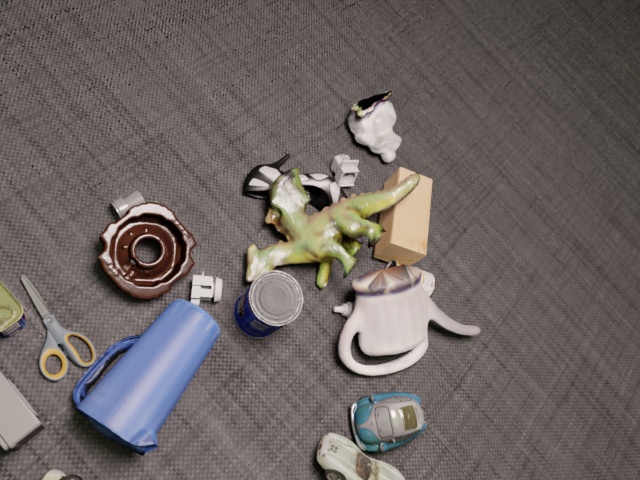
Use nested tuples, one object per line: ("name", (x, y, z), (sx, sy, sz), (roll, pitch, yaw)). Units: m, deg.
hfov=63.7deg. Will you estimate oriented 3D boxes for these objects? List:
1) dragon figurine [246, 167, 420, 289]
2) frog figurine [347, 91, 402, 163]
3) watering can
("dragon figurine", (0.003, -0.054, 1.080), (0.242, 0.121, 0.414), (41, 78, -3))
("frog figurine", (0.144, -0.276, 1.291), (0.140, 0.122, 0.156), (-51, 129, -37))
("watering can", (0.190, 0.157, 1.091), (0.349, 0.104, 0.222), (-13, 103, -23))
